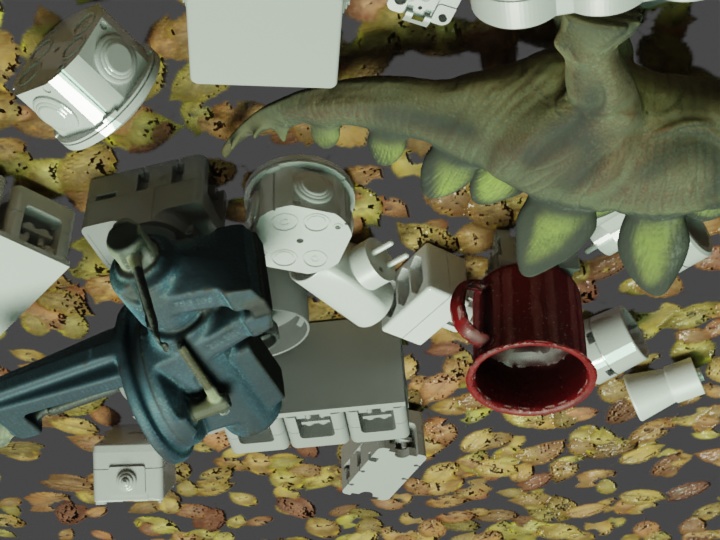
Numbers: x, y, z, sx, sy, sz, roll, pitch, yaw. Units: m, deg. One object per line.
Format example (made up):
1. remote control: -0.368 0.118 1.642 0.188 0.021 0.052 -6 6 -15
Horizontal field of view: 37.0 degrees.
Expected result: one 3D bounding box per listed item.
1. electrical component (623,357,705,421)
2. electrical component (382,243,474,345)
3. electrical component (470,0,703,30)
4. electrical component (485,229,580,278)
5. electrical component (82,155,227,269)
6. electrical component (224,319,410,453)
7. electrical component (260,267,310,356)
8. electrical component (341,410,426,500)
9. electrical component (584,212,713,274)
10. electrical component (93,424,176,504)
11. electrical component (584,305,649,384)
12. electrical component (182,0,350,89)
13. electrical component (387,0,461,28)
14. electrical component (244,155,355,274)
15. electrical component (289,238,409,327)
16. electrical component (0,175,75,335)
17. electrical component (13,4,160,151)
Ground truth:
1. electrical component: 0.276 0.104 0.968 0.065 0.044 0.044 -22 136 15
2. electrical component: 0.066 0.026 0.855 0.077 0.047 0.066 22 135 -25
3. electrical component: 0.121 -0.171 0.536 0.138 0.052 0.073 -8 140 7
4. electrical component: 0.131 -0.004 0.829 0.064 0.042 0.081 4 139 -2
5. electrical component: -0.145 -0.037 0.761 0.089 0.055 0.050 -12 139 10
6. electrical component: -0.037 0.097 0.901 0.150 0.089 0.061 -6 140 3
7. electrical component: -0.089 0.030 0.857 0.099 0.064 0.099 -9 152 -5
8. electrical component: 0.021 0.169 1.016 0.050 0.055 0.089 14 137 -20
9. electrical component: 0.189 -0.035 0.786 0.138 0.052 0.074 32 129 -33
10. electrical component: -0.206 0.176 0.982 0.062 0.061 0.096 -1 180 -1
11. electrical component: 0.210 0.061 0.902 0.047 0.055 0.055 -29 134 23
12. electrical component: -0.055 -0.157 0.630 0.100 0.048 0.099 1 140 -5
13. electrical component: 0.037 -0.175 0.602 0.042 0.063 0.081 13 138 -17
14. electrical component: -0.043 -0.039 0.768 0.080 0.051 0.080 -2 140 -2
15. electrical component: 0.000 0.000 0.823 0.079 0.044 0.077 -29 133 28
16. electrical component: -0.304 0.000 0.793 0.105 0.060 0.186 28 131 -32
17. electrical component: -0.164 -0.116 0.649 0.080 0.080 0.051 -26 130 25
